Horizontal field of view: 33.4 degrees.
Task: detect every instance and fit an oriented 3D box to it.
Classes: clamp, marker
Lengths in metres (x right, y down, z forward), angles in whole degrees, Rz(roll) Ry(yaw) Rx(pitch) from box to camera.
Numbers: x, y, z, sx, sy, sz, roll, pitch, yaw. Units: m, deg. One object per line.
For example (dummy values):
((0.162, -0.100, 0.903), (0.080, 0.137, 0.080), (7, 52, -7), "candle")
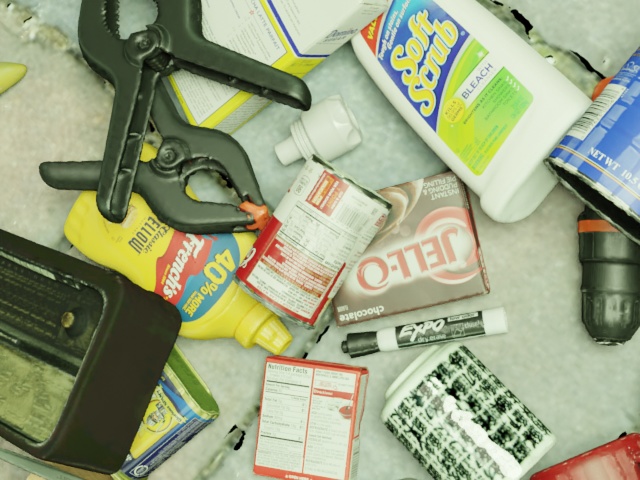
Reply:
((-0.123, -0.122, 0.754), (0.164, 0.036, 0.210), (-36, 66, 2), "clamp")
((0.074, 0.067, 0.769), (0.121, 0.020, 0.020), (-11, 83, 14), "marker")
((-0.116, -0.049, 0.767), (0.171, 0.039, 0.120), (40, 87, 18), "clamp")

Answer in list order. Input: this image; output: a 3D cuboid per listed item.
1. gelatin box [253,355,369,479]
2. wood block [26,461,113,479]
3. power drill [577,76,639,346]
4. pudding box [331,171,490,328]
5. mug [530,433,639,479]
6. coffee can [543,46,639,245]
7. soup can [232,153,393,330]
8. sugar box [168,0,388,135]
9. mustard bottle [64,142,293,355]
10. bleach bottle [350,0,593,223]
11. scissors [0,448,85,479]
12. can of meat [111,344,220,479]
((-0.006, 0.132, 0.780), (0.073, 0.030, 0.089), (6, 88, 17), "gelatin box")
((-0.141, 0.258, 0.775), (0.206, 0.090, 0.090), (43, 97, 14), "wood block")
((0.266, -0.017, 0.704), (0.188, 0.057, 0.184), (3, 86, 15), "power drill")
((0.058, 0.008, 0.767), (0.113, 0.039, 0.090), (-15, 82, 14), "pudding box")
((0.194, 0.172, 0.686), (0.117, 0.093, 0.081), (-41, 66, 50), "mug")
((0.219, -0.071, 0.642), (0.103, 0.102, 0.140), (40, 95, 14), "coffee can")
((-0.005, 0.001, 0.728), (0.068, 0.068, 0.102), (34, 95, 15), "soup can")
((-0.040, -0.157, 0.771), (0.176, 0.048, 0.093), (-32, 79, 32), "sugar box")
((-0.096, 0.018, 0.798), (0.192, 0.058, 0.096), (40, 94, 14), "mustard bottle")
((0.074, -0.129, 0.751), (0.251, 0.067, 0.103), (46, 114, 25), "bleach bottle")
((-0.136, 0.196, 0.736), (0.016, 0.201, 0.096), (-52, 35, 28), "scissors")
((-0.136, 0.119, 0.802), (0.084, 0.057, 0.102), (-41, 77, 7), "can of meat")
